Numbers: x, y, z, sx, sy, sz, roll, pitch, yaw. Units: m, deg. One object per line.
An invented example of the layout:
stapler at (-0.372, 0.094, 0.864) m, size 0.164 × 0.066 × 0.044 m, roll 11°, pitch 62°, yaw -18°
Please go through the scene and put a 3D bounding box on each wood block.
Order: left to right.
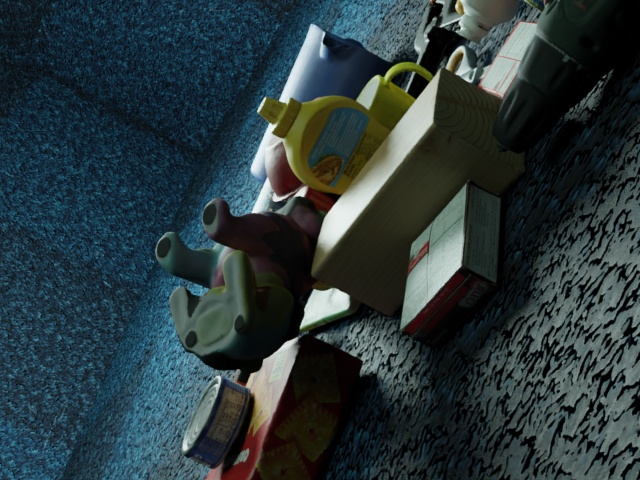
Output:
wood block at (0.085, -0.038, 0.950) m, size 0.206 × 0.090 × 0.090 m, roll -52°, pitch 15°, yaw 39°

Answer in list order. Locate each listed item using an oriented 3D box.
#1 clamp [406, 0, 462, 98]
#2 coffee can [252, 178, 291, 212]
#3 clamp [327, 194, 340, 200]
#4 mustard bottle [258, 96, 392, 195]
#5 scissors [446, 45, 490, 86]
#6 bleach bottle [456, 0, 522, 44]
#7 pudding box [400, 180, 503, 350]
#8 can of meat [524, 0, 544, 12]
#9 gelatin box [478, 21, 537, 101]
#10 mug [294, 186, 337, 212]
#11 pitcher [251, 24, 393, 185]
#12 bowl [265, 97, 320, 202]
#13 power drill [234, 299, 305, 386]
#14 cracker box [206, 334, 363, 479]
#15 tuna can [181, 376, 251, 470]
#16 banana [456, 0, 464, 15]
clamp at (0.151, -0.251, 1.271) m, size 0.165 × 0.036 × 0.210 m, roll -50°, pitch 18°, yaw 39°
coffee can at (-0.043, -0.018, 1.401) m, size 0.140 × 0.102 × 0.103 m, roll -67°, pitch 13°, yaw -22°
clamp at (0.009, -0.050, 1.266) m, size 0.039 × 0.120 × 0.171 m, roll 33°, pitch 94°, yaw 37°
mustard bottle at (0.026, -0.088, 1.058) m, size 0.096 × 0.191 × 0.058 m, roll -62°, pitch 12°, yaw -2°
scissors at (0.164, -0.182, 1.104) m, size 0.202 × 0.016 × 0.096 m, roll -37°, pitch 34°, yaw 63°
bleach bottle at (0.209, -0.304, 1.023) m, size 0.068 × 0.102 × 0.251 m, roll 41°, pitch 111°, yaw 36°
pudding box at (0.107, 0.019, 0.858) m, size 0.090 × 0.039 × 0.113 m, roll -51°, pitch 18°, yaw 39°
can of meat at (0.216, -0.246, 0.952) m, size 0.084 × 0.057 × 0.102 m, roll -60°, pitch 12°, yaw 21°
gelatin box at (0.182, -0.156, 0.953) m, size 0.073 × 0.030 × 0.089 m, roll -59°, pitch 13°, yaw 8°
mug at (-0.008, 0.001, 1.194) m, size 0.117 × 0.081 × 0.093 m, roll -57°, pitch 11°, yaw 13°
pitcher at (0.001, -0.180, 1.564) m, size 0.243 × 0.149 × 0.145 m, roll -63°, pitch 27°, yaw 9°
bowl at (-0.014, -0.119, 1.267) m, size 0.162 × 0.055 × 0.162 m, roll -40°, pitch 14°, yaw 12°
power drill at (-0.064, 0.111, 1.273) m, size 0.187 × 0.057 × 0.185 m, roll -87°, pitch 21°, yaw -66°
cracker box at (-0.051, 0.204, 1.016) m, size 0.213 × 0.072 × 0.164 m, roll -66°, pitch 12°, yaw -18°
tuna can at (-0.101, 0.176, 1.031) m, size 0.086 × 0.033 × 0.086 m, roll -59°, pitch 13°, yaw 21°
banana at (0.193, -0.312, 1.203) m, size 0.070 × 0.037 × 0.197 m, roll -30°, pitch 26°, yaw 30°
